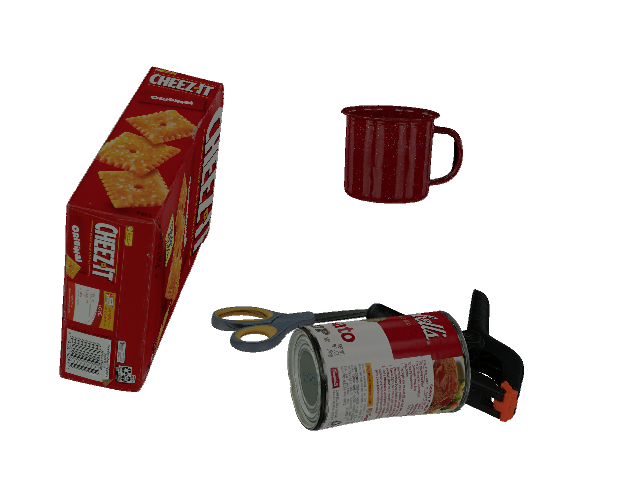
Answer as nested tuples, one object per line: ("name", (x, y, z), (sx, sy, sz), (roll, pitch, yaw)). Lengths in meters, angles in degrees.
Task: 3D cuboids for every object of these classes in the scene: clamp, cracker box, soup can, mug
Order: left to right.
("cracker box", (-0.135, -0.013, 0.834), (0.072, 0.164, 0.213), (13, 35, 2))
("soup can", (0.036, 0.084, 0.693), (0.102, 0.068, 0.069), (-5, 2, -20))
("mug", (0.076, -0.081, 1.012), (0.117, 0.081, 0.093), (3, 14, 2))
("clamp", (0.130, 0.093, 0.929), (0.120, 0.039, 0.172), (-17, 37, -24))

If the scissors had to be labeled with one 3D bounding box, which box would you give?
("scissors", (-0.022, 0.099, 1.208), (0.201, 0.016, 0.096), (2, 25, -8))
